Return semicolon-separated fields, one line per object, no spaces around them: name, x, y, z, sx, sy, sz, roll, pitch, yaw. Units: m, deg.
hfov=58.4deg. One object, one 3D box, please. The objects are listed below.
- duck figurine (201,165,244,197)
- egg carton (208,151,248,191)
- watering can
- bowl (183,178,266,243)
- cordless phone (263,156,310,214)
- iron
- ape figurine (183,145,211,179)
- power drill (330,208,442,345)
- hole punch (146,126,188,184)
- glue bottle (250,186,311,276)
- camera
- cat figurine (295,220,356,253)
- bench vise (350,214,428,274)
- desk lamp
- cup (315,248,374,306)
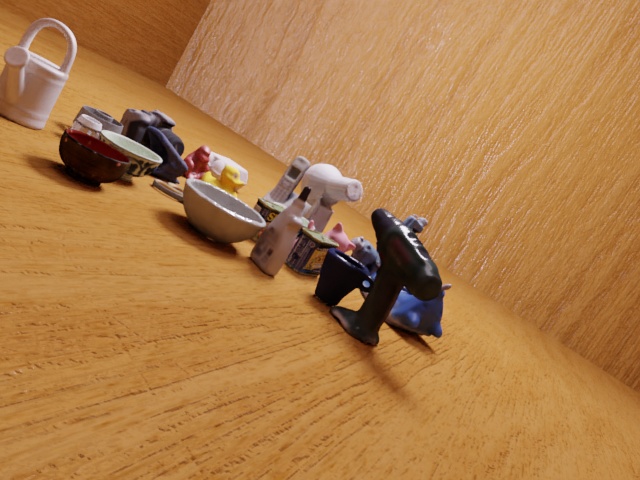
duck figurine;-0.237;-0.146;1.419;0.104;0.086;0.077;31;9;0
egg carton;-0.273;-0.192;1.603;0.107;0.069;0.151;36;10;26
watering can;-0.514;-0.309;1.042;0.101;0.194;0.172;27;10;-28
bowl;-0.188;-0.042;1.059;0.167;0.074;0.167;31;9;-5
cordless phone;-0.062;-0.131;1.595;0.147;0.185;0.094;34;9;14
iron;0.187;0.106;1.278;0.119;0.141;0.257;25;11;-35
ape figurine;-0.308;-0.198;1.447;0.078;0.092;0.076;23;12;-42
power drill;0.110;0.068;1.017;0.076;0.208;0.228;25;11;-36
hole punch;-0.349;-0.191;1.283;0.101;0.091;0.108;21;14;-49
glue bottle;-0.063;-0.023;1.052;0.037;0.173;0.078;24;12;-39
camera;-0.415;-0.270;1.458;0.136;0.101;0.144;36;10;27
cat figurine;0.012;0.005;1.327;0.127;0.117;0.067;35;10;22
bench vise;0.177;0.025;1.434;0.121;0.219;0.208;37;11;34
desk lamp;0.016;-0.085;1.518;0.118;0.213;0.202;24;11;-37
cup;0.044;0.083;1.081;0.117;0.095;0.092;36;10;25
